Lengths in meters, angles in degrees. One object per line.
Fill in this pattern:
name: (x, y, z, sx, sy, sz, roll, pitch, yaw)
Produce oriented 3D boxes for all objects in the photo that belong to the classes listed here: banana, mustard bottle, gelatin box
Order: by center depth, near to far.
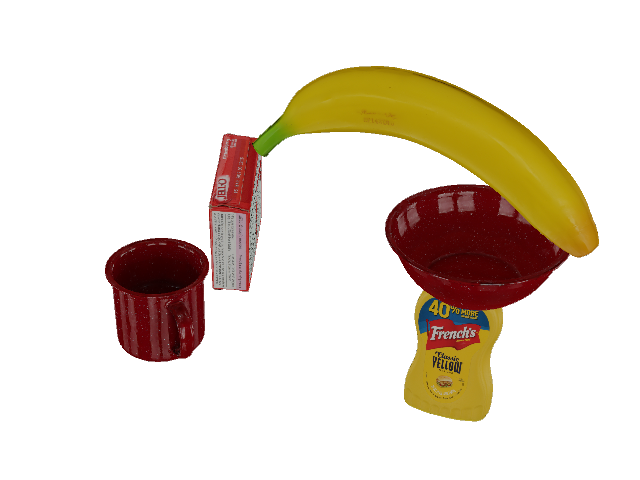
banana: (0.065, -0.053, 0.588, 0.198, 0.070, 0.037, 19, 15, 9)
gelatin box: (-0.061, -0.019, 0.760, 0.030, 0.073, 0.089, 5, -42, 1)
mustard bottle: (0.151, 0.098, 1.176, 0.096, 0.192, 0.058, 12, 15, 21)

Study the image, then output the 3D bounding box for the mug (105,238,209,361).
mug: (-0.141, 0.062, 0.968, 0.093, 0.081, 0.117, -17, 38, -26)

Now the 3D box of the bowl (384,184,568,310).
bowl: (0.136, 0.013, 0.936, 0.162, 0.055, 0.162, 0, 33, 0)
